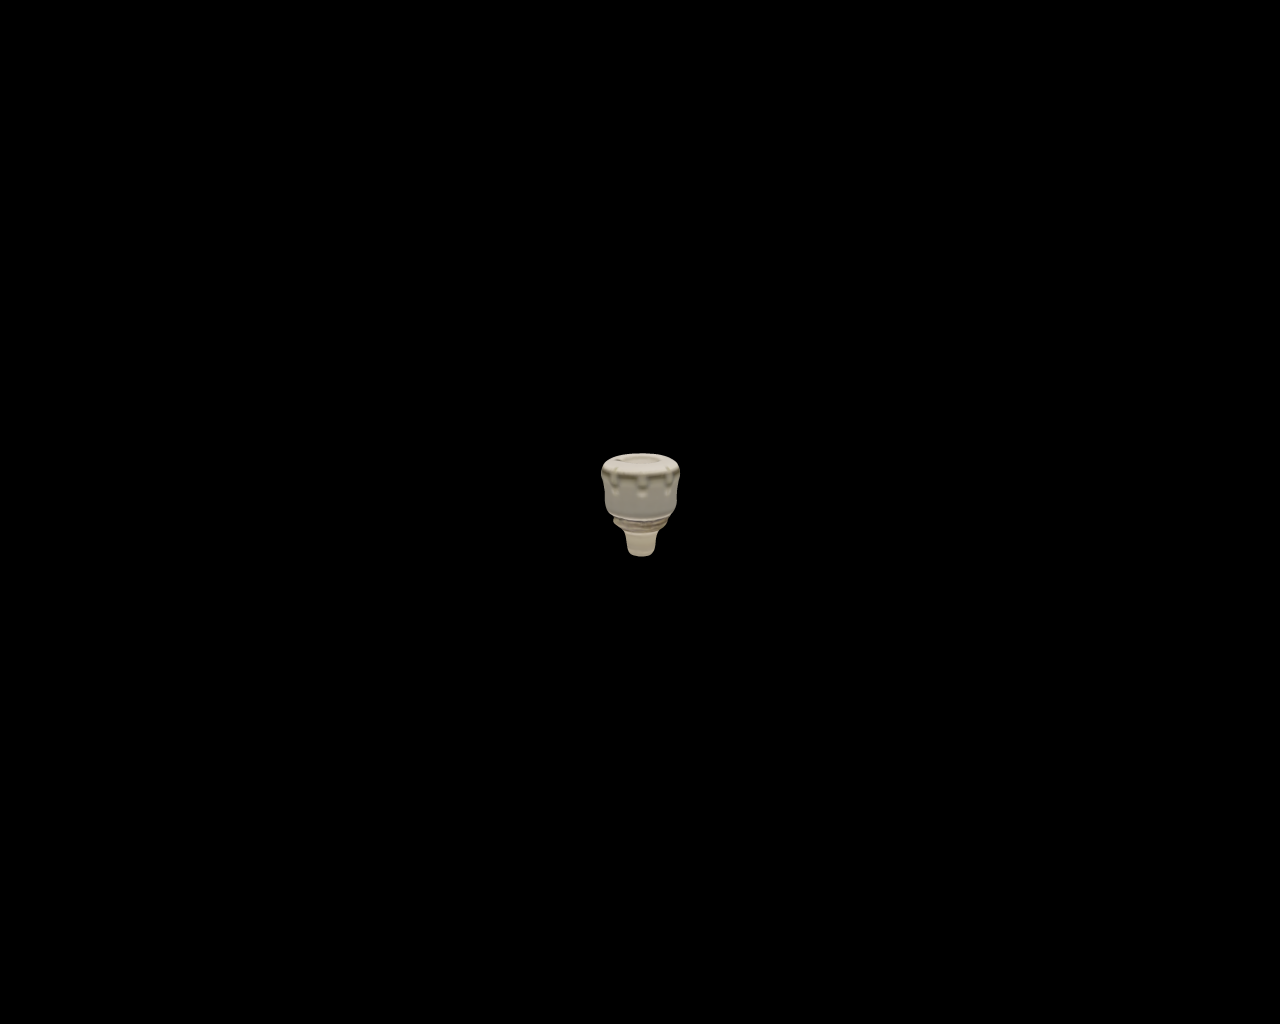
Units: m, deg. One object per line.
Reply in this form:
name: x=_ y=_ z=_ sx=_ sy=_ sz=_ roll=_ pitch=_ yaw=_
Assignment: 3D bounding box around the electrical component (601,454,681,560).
electrical component: x=0.001 y=-0.003 z=0.650 sx=0.048 sy=0.062 sz=0.048 roll=0 pitch=15 yaw=0
